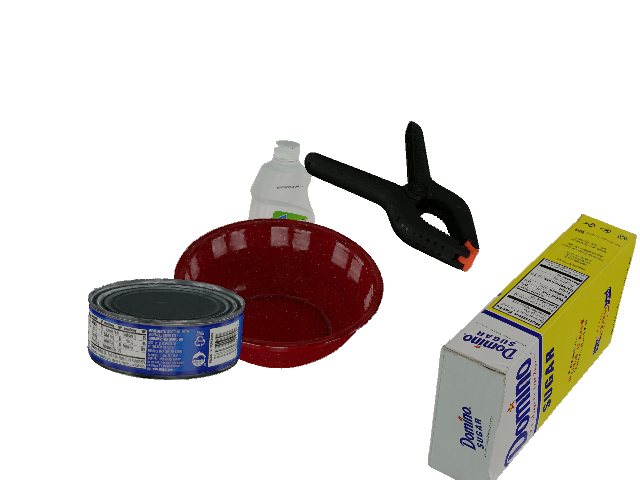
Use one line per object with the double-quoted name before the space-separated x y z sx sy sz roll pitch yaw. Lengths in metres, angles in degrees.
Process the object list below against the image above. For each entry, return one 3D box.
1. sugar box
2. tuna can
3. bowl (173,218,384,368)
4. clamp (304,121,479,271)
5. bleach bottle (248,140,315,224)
"sugar box" 0.131 0.064 0.645 0.048 0.093 0.175 22 39 27
"tuna can" -0.085 0.048 0.590 0.086 0.034 0.086 4 12 -1
"bowl" -0.033 0.049 0.835 0.162 0.055 0.162 3 36 -2
"clamp" 0.090 -0.046 1.163 0.164 0.210 0.036 -15 -37 -28
"bleach bottle" -0.044 0.000 1.324 0.102 0.251 0.068 -8 24 -34
